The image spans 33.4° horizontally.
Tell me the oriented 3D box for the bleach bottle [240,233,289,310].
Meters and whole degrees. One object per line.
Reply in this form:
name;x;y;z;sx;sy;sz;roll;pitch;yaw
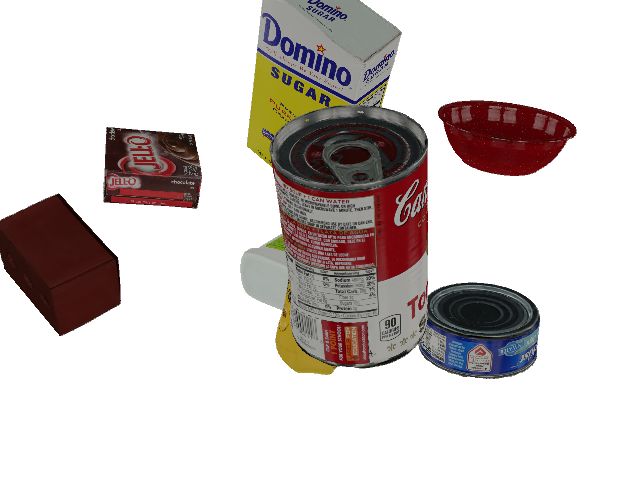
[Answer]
bleach bottle;0.017;-0.001;1.310;0.103;0.068;0.250;20;36;29

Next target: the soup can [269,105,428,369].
soup can;0.015;0.000;0.484;0.068;0.102;0.068;-3;35;2

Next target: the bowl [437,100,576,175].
bowl;0.214;-0.117;1.251;0.162;0.055;0.162;5;23;-2

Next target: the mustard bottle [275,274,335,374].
mustard bottle;0.001;0.016;0.949;0.058;0.192;0.096;6;19;-10

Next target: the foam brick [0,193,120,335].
foam brick;-0.181;0.017;0.741;0.051;0.053;0.078;-30;56;-29

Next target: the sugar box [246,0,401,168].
sugar box;-0.003;-0.104;0.764;0.048;0.093;0.176;-41;-19;-26

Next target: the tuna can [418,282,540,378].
tuna can;0.114;0.063;0.769;0.086;0.034;0.086;1;25;-1

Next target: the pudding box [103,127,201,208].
pudding box;-0.165;-0.072;1.037;0.090;0.039;0.113;4;24;-13
